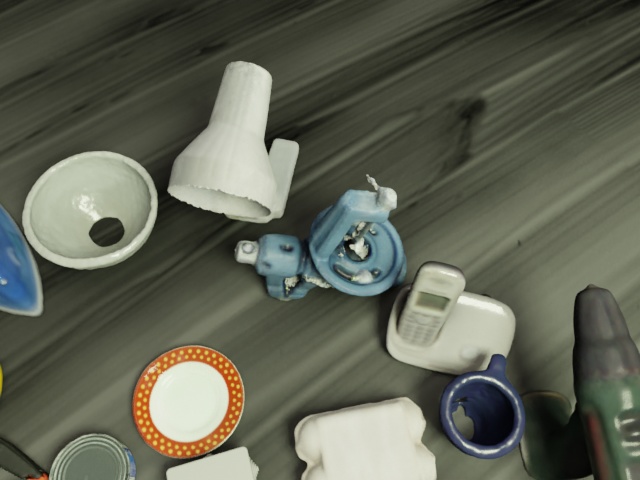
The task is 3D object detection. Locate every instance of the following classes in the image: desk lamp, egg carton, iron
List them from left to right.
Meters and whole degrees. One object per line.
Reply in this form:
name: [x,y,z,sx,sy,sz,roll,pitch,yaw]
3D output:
iron: [-0.446,-0.014,0.699,0.258,0.141,0.119,39,69,15]
desk lamp: [-0.098,-0.101,0.714,0.118,0.213,0.203,10,64,3]
egg carton: [0.050,0.239,0.637,0.150,0.069,0.107,-10,65,-7]

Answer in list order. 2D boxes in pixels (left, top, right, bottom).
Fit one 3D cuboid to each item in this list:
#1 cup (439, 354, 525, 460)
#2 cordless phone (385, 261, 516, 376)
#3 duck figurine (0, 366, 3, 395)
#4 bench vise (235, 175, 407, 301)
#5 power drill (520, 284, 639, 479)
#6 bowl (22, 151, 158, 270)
cup: [0.177,0.191,0.651,0.091,0.095,0.118,22,66,8]
cordless phone: [0.156,0.086,0.650,0.147,0.185,0.094,10,64,3]
duck figurine: [-0.416,0.156,0.650,0.077,0.086,0.104,-23,67,-12]
bench vise: [0.010,0.013,0.660,0.207,0.220,0.121,-17,66,-10]
power drill: [0.274,0.185,0.594,0.075,0.208,0.229,-6,65,-4]
bowl: [-0.289,-0.028,0.749,0.167,0.075,0.167,1,64,-2]
